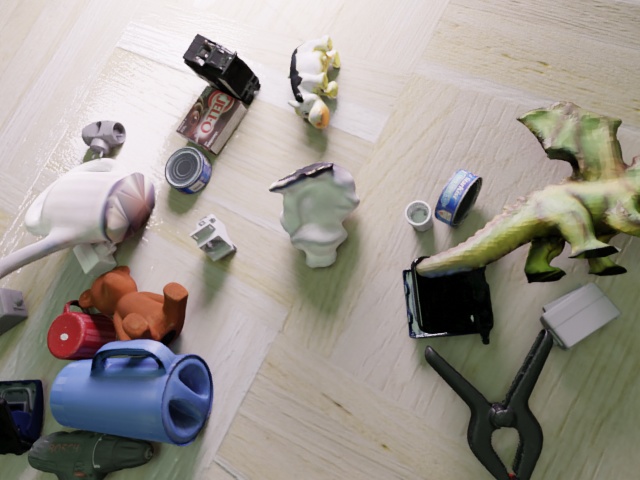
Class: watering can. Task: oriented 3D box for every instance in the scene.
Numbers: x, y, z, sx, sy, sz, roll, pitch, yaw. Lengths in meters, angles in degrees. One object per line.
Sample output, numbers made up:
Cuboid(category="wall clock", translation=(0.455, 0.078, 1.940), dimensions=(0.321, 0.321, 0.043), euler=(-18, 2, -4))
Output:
Cuboid(category="watering can", translation=(-0.437, -0.033, 0.924), dimensions=(0.224, 0.101, 0.356), euler=(3, 46, 15))

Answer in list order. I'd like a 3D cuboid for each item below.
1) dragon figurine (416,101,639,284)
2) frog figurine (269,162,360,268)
Cuboid(category="dragon figurine", translation=(0.330, -0.075, 0.709), dimensions=(0.410, 0.120, 0.247), euler=(-3, 69, 5))
Cuboid(category="frog figurine", translation=(0.003, -0.042, 0.840), dimensions=(0.137, 0.124, 0.158), euler=(-21, 105, 3))
